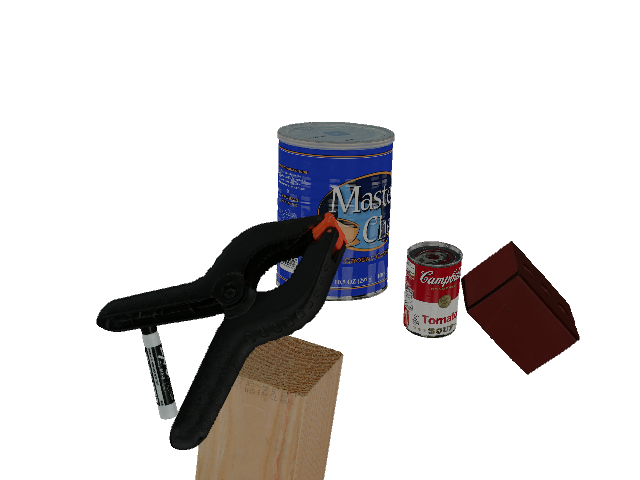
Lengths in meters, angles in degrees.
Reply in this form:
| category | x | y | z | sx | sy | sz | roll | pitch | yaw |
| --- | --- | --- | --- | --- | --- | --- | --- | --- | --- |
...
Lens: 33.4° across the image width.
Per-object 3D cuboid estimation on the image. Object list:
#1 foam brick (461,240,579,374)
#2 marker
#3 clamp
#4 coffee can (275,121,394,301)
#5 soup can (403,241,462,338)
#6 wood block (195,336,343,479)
| category | x | y | z | sx | sy | sz | roll | pitch | yaw |
| --- | --- | --- | --- | --- | --- | --- | --- | --- | --- |
| foam brick | 0.152 | 0.052 | 0.816 | 0.051 | 0.078 | 0.053 | -38 | 20 | 19 |
| marker | -0.168 | 0.124 | 1.092 | 0.020 | 0.121 | 0.020 | -11 | 13 | 2 |
| clamp | -0.052 | 0.051 | 0.675 | 0.171 | 0.120 | 0.039 | -31 | -27 | 4 |
| coffee can | 0.012 | -0.028 | 0.950 | 0.103 | 0.140 | 0.103 | 1 | 16 | -1 |
| soup can | 0.138 | 0.061 | 1.322 | 0.068 | 0.102 | 0.068 | 1 | 25 | -1 |
| wood block | -0.050 | 0.191 | 0.916 | 0.090 | 0.206 | 0.090 | 15 | 23 | 17 |
